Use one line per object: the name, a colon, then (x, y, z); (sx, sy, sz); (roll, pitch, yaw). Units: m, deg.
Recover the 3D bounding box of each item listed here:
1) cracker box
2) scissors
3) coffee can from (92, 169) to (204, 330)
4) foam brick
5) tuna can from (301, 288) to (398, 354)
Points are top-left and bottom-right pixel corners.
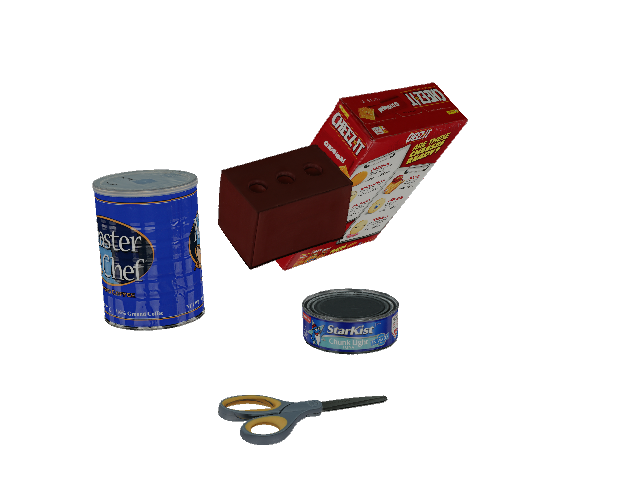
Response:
cracker box: (0.042, -0.073, 1.191); (0.163, 0.072, 0.214); (-18, -28, -45)
scissors: (-0.012, 0.197, 1.189); (0.201, 0.016, 0.096); (3, 23, -12)
coffee can: (-0.170, 0.007, 1.066); (0.103, 0.140, 0.103); (-2, 15, 0)
foam brick: (-0.026, -0.025, 0.741); (0.078, 0.051, 0.053); (-19, 48, -27)
tuna can: (0.026, 0.071, 0.945); (0.086, 0.034, 0.086); (0, 15, 0)
